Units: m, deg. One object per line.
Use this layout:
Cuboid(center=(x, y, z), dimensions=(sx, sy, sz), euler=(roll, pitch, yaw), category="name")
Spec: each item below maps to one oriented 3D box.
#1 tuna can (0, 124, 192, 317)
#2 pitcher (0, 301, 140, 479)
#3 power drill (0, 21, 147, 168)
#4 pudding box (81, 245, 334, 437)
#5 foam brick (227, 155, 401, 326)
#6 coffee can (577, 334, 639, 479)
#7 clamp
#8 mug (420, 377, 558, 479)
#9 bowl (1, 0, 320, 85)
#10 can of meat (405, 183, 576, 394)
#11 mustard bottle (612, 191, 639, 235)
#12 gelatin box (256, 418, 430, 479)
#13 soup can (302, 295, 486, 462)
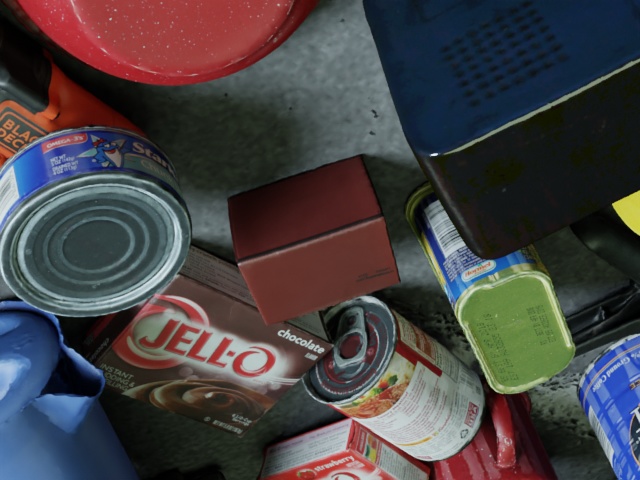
Cuboid(center=(-0.100, -0.006, 0.467), dimensions=(0.086, 0.034, 0.086), euler=(-13, 136, -13), category="tuna can")
Cuboid(center=(-0.158, 0.165, 0.578), dimensions=(0.144, 0.149, 0.243), euler=(-37, 123, -24), category="pitcher")
Cuboid(center=(-0.196, -0.028, 0.471), dimensions=(0.188, 0.057, 0.184), euler=(-38, 131, 19), category="power drill")
Cuboid(center=(-0.064, 0.057, 0.602), dimensions=(0.113, 0.039, 0.090), euler=(26, 121, -33), category="pudding box")
Cuboid(center=(-0.004, 0.001, 0.559), dimensions=(0.078, 0.051, 0.053), euler=(-18, 134, 0), category="foam brick")
Cuboid(center=(0.243, 0.139, 0.698), dimensions=(0.102, 0.140, 0.103), euler=(-8, 134, -9), category="coffee can")
Cuboid(center=(0.207, 0.025, 0.653), dimensions=(0.171, 0.039, 0.120), euler=(-10, 140, -14), category="clamp")
Cuboid(center=(0.111, 0.143, 0.704), dimensions=(0.093, 0.081, 0.117), euler=(-6, 133, -11), category="mug")
Cuboid(center=(-0.058, -0.119, 0.430), dimensions=(0.162, 0.055, 0.162), euler=(-9, 134, -9), category="bowl")
Cuboid(center=(0.095, 0.023, 0.586), dimensions=(0.057, 0.084, 0.102), euler=(-25, 134, 7), category="can of meat")
Cuboid(center=(0.245, -0.045, 0.554), dimensions=(0.191, 0.096, 0.058), euler=(-4, 130, -10), category="mustard bottle")
Cuboid(center=(0.014, 0.154, 0.693), dimensions=(0.089, 0.030, 0.073), euler=(-28, 125, 38), category="gelatin box")
Cuboid(center=(0.046, 0.085, 0.641), dimensions=(0.069, 0.068, 0.102), euler=(-37, 132, 18), category="soup can")
